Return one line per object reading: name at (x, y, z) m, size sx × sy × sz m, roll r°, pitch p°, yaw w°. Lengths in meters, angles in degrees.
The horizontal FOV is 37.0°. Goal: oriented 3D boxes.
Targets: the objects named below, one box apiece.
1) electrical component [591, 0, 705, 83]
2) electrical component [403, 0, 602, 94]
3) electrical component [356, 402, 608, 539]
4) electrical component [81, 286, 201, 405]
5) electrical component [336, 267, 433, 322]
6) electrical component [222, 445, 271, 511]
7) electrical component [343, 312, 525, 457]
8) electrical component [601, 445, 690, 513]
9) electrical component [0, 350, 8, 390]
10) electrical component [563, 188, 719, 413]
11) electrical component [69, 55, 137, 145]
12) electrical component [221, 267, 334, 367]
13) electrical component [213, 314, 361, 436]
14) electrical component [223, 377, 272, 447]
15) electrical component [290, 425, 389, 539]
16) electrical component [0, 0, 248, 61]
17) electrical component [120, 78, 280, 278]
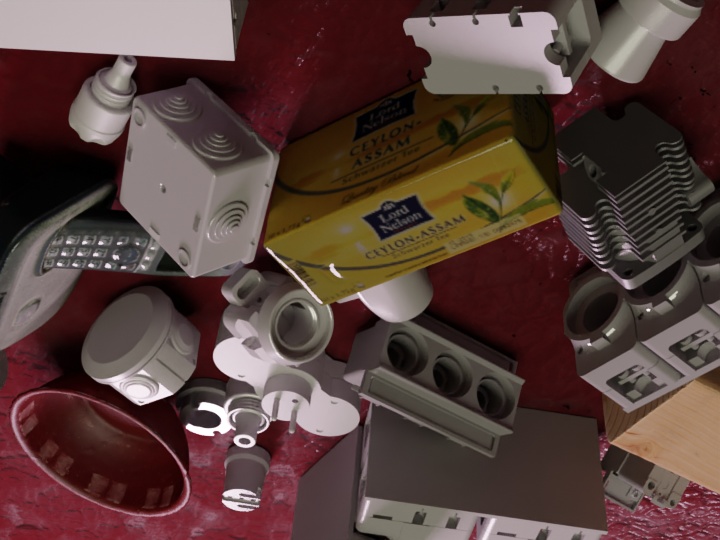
electrical component at (0.156, -0.138, 0.593) m, size 0.045 × 0.045 × 0.055 m, roll 23°, pitch 133°, yaw -17°
electrical component at (0.080, -0.132, 0.586) m, size 0.089 × 0.055 × 0.050 m, roll 6°, pitch 136°, yaw 34°
electrical component at (0.095, 0.166, 0.863) m, size 0.186 × 0.105 × 0.060 m, roll 9°, pitch 136°, yaw -3°
electrical component at (-0.162, 0.056, 0.797) m, size 0.080 × 0.080 × 0.051 m, roll -20°, pitch 135°, yaw 23°
electrical component at (0.000, 0.000, 0.748) m, size 0.079 × 0.044 × 0.077 m, roll -16°, pitch 131°, yaw 21°
electrical component at (-0.101, 0.181, 0.940) m, size 0.040 × 0.046 × 0.040 m, roll 3°, pitch 135°, yaw 3°
electrical component at (0.054, 0.083, 0.812) m, size 0.121 × 0.078 × 0.063 m, roll 28°, pitch 154°, yaw -21°
electrical component at (0.231, 0.156, 0.860) m, size 0.042 × 0.064 × 0.081 m, roll 30°, pitch 89°, yaw -22°
electrical component at (-0.309, 0.043, 0.816) m, size 0.074 × 0.052 × 0.138 m, roll -12°, pitch 133°, yaw 17°
electrical component at (0.213, 0.015, 0.710) m, size 0.062 × 0.089 × 0.150 m, roll 34°, pitch 129°, yaw -26°
electrical component at (-0.154, -0.108, 0.662) m, size 0.035 × 0.035 × 0.061 m, roll 25°, pitch 130°, yaw -19°
electrical component at (-0.055, 0.035, 0.754) m, size 0.057 × 0.058 × 0.078 m, roll 10°, pitch 143°, yaw 56°
electrical component at (-0.055, 0.090, 0.824) m, size 0.052 × 0.073 × 0.138 m, roll -30°, pitch 125°, yaw 31°
electrical component at (-0.088, 0.111, 0.856) m, size 0.043 × 0.062 × 0.043 m, roll 3°, pitch 136°, yaw 3°
electrical component at (-0.010, 0.239, 0.888) m, size 0.060 × 0.186 × 0.105 m, roll 25°, pitch 133°, yaw -19°
electrical component at (-0.139, -0.170, 0.577) m, size 0.150 × 0.061 × 0.089 m, roll 4°, pitch 135°, yaw 2°
electrical component at (-0.102, -0.056, 0.661) m, size 0.048 × 0.100 × 0.099 m, roll -22°, pitch 144°, yaw -39°
